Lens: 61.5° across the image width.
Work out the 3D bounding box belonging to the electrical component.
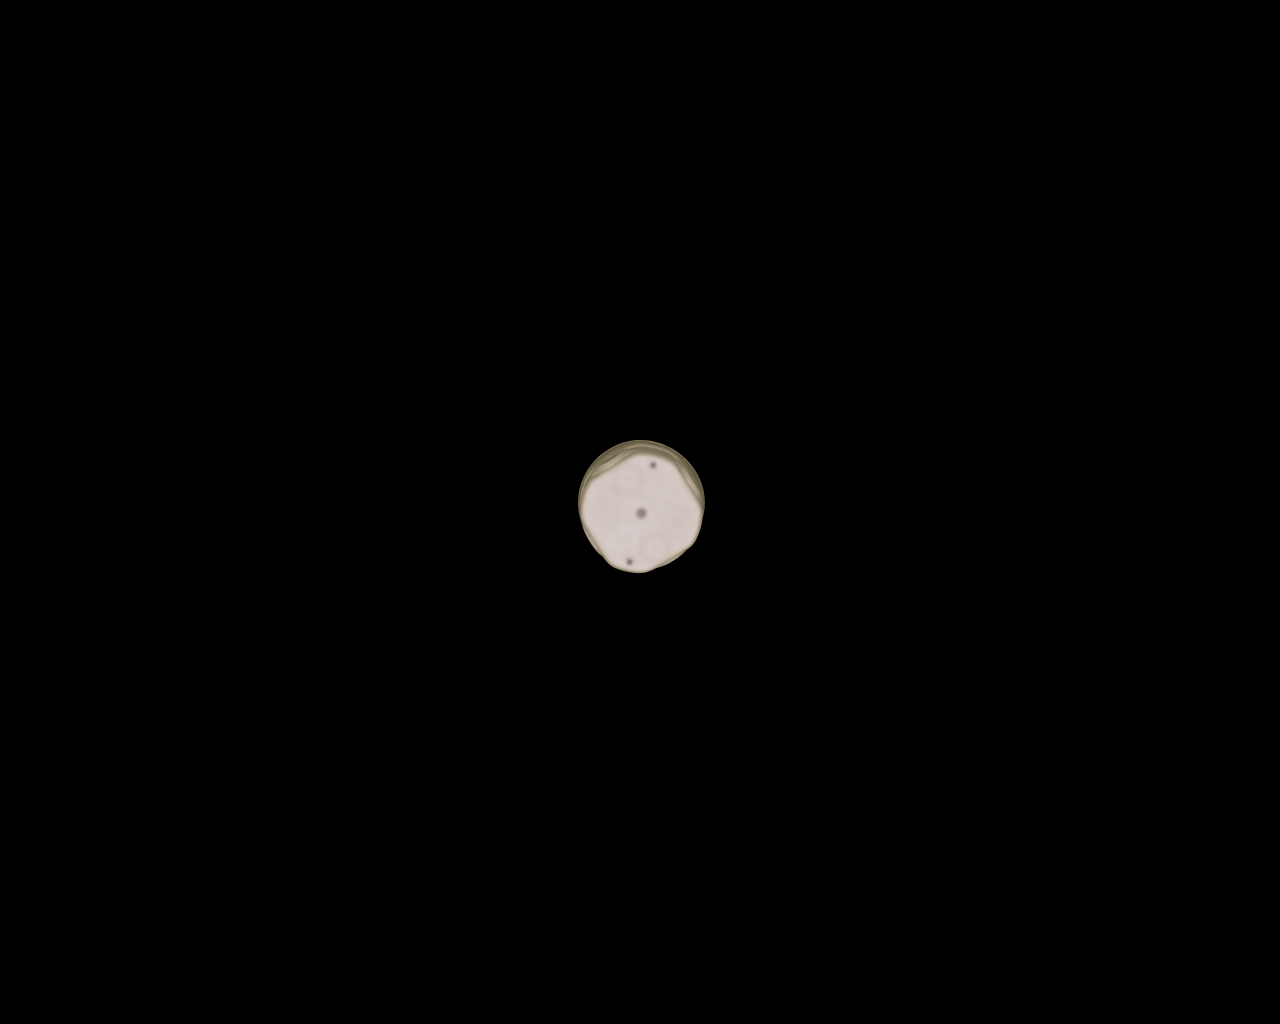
[{"bbox_3d":[0.001,-0.003,0.650,0.080,0.080,0.051,0,9,0],"label":"electrical component"}]
